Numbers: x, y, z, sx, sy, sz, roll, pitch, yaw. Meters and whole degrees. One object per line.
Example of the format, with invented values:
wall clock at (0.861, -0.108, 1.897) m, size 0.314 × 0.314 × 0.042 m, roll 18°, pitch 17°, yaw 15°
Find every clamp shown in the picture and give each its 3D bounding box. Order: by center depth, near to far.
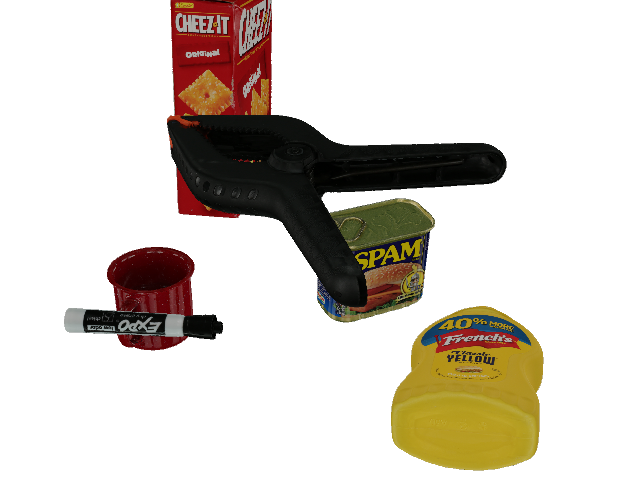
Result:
clamp at (-0.004, -0.041, 0.648) m, size 0.210 × 0.036 × 0.164 m, roll 26°, pitch 43°, yaw 35°

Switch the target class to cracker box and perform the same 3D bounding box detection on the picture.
cracker box at (-0.094, -0.150, 1.088) m, size 0.072 × 0.214 × 0.164 m, roll 5°, pitch 22°, yaw 9°

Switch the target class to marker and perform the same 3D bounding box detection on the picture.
marker at (-0.134, 0.063, 0.809) m, size 0.121 × 0.020 × 0.020 m, roll 2°, pitch 0°, yaw 9°

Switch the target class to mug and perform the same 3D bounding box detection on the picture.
mug at (-0.184, 0.071, 1.147) m, size 0.093 × 0.081 × 0.117 m, roll 9°, pitch 32°, yaw 16°

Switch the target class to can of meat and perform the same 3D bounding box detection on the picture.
can of meat at (0.047, 0.018, 0.949) m, size 0.102 × 0.084 × 0.057 m, roll -13°, pitch 36°, yaw -23°

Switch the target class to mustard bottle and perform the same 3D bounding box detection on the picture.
mustard bottle at (0.112, 0.094, 0.772) m, size 0.096 × 0.058 × 0.191 m, roll 1°, pitch 18°, yaw 13°
